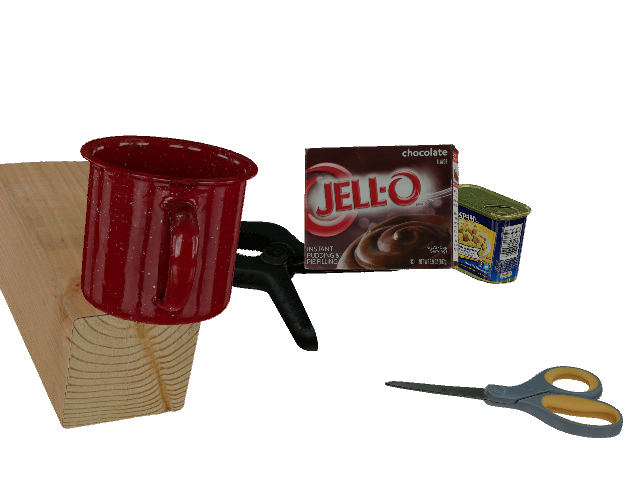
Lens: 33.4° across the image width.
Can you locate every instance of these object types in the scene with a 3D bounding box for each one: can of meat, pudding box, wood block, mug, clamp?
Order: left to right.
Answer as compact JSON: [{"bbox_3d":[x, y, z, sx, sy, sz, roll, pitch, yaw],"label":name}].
[{"bbox_3d":[-0.171,0.030,0.774,0.090,0.091,0.206,-4,33,-31],"label":"wood block"},{"bbox_3d":[-0.081,-0.002,0.560,0.093,0.081,0.117,2,18,-20],"label":"mug"},{"bbox_3d":[-0.043,0.030,1.050,0.210,0.036,0.164,17,39,23],"label":"clamp"},{"bbox_3d":[0.045,-0.023,0.783,0.113,0.090,0.039,-1,-2,13],"label":"pudding box"},{"bbox_3d":[0.179,-0.007,1.188,0.057,0.084,0.102,-12,27,-37],"label":"can of meat"}]

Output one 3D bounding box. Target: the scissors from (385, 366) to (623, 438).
[{"bbox_3d":[0.164,0.127,0.937,0.202,0.016,0.096,14,29,12],"label":"scissors"}]
